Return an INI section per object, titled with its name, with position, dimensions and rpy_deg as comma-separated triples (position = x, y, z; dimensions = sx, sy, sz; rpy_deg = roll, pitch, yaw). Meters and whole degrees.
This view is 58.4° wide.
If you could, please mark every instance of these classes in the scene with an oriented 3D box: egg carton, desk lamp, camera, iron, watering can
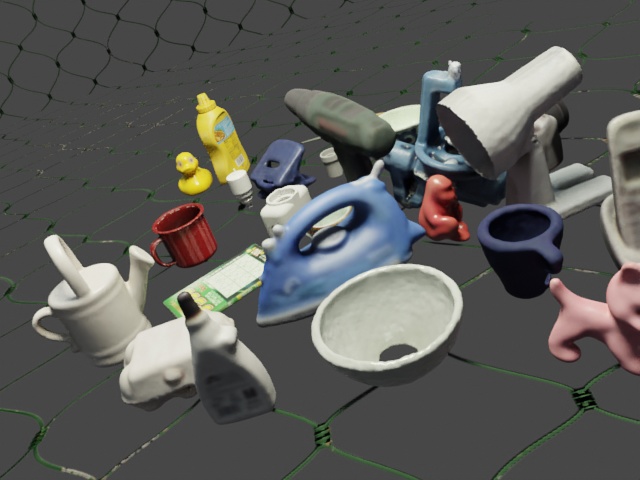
[egg carton]
position = -0.173, 0.149, 0.712
dimensions = 0.150, 0.069, 0.107
rpy_deg = -20, 30, 0
[desk lamp]
position = 0.271, -0.128, 0.753
dimensions = 0.203, 0.214, 0.117
rpy_deg = -24, 30, -6
[camera]
position = 0.339, -0.184, 0.919
dimensions = 0.137, 0.101, 0.142
rpy_deg = -28, 30, -12
[iron]
position = 0.007, 0.003, 0.771
dimensions = 0.259, 0.142, 0.118
rpy_deg = -29, 31, -15
[watering can]
position = -0.317, 0.071, 0.803
dimensions = 0.100, 0.194, 0.173
rpy_deg = 11, 42, 43

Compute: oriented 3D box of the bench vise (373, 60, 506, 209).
[bench vise]
position = 0.160, -0.145, 0.841
dimensions = 0.206, 0.220, 0.121
rpy_deg = -6, 33, 24

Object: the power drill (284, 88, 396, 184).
[power drill]
position = 0.039, -0.135, 0.912
dimensions = 0.076, 0.209, 0.228
rpy_deg = -35, 33, -24

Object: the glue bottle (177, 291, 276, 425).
[glue bottle]
position = -0.109, 0.123, 0.611
dimensions = 0.078, 0.173, 0.037
rpy_deg = -17, 30, 7

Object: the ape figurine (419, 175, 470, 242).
[ape figurine]
position = 0.172, -0.048, 0.805
dimensions = 0.075, 0.092, 0.078
rpy_deg = 6, 39, 38

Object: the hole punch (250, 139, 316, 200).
[hole punch]
position = -0.077, -0.132, 1.097
dimensions = 0.101, 0.091, 0.108
rpy_deg = -38, 34, -28

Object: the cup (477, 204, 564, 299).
[cup]
position = 0.236, 0.024, 0.643
dimensions = 0.092, 0.095, 0.117
rpy_deg = -23, 30, -5

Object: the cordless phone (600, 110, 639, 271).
[cordless phone]
position = 0.372, -0.056, 0.601
dimensions = 0.147, 0.185, 0.094
rpy_deg = -17, 30, 6

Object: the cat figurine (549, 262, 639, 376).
[cat figurine]
position = 0.279, 0.060, 0.534
dimensions = 0.127, 0.118, 0.067
rpy_deg = 4, 37, 35

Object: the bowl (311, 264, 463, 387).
[bowl]
position = 0.079, 0.104, 0.628
dimensions = 0.167, 0.075, 0.167
rpy_deg = -15, 30, 9

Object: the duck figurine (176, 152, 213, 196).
[duck figurine]
position = -0.287, -0.155, 1.268
dimensions = 0.077, 0.086, 0.104
rpy_deg = -23, 30, -4
